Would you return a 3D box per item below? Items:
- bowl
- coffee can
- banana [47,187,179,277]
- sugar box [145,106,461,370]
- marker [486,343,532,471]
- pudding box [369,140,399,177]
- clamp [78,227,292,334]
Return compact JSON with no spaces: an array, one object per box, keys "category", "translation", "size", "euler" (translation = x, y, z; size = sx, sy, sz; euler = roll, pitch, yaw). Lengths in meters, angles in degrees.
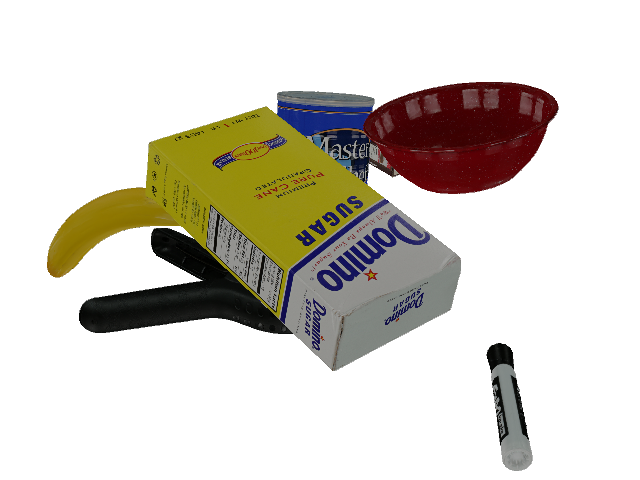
[{"category":"bowl","translation":[0.120,-0.082,0.897],"size":[0.162,0.055,0.162],"euler":[-9,25,4]},{"category":"coffee can","translation":[0.001,-0.084,1.134],"size":[0.103,0.140,0.103],"euler":[3,12,-1]},{"category":"banana","translation":[-0.196,-0.011,1.012],"size":[0.198,0.069,0.037],"euler":[-13,18,27]},{"category":"sugar box","translation":[-0.013,-0.009,0.609],"size":[0.093,0.048,0.176],"euler":[-24,47,-36]},{"category":"marker","translation":[0.126,0.108,0.719],"size":[0.020,0.020,0.121],"euler":[0,29,3]},{"category":"pudding box","translation":[0.111,-0.133,1.454],"size":[0.113,0.039,0.090],"euler":[-25,39,-30]},{"category":"clamp","translation":[-0.060,0.032,0.814],"size":[0.210,0.036,0.164],"euler":[3,23,3]}]
